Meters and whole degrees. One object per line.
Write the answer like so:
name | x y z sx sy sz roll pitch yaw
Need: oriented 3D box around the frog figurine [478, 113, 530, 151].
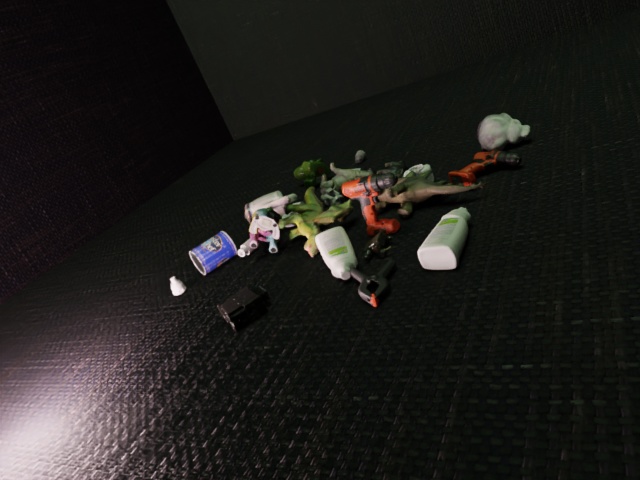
frog figurine | 0.630 -0.366 1.770 0.160 0.121 0.138 14 75 45

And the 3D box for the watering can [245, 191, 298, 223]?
watering can | -0.196 -0.132 2.034 0.224 0.104 0.348 -23 3 1

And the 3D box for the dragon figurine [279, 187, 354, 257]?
dragon figurine | 0.005 -0.089 1.766 0.242 0.120 0.420 -5 37 24
